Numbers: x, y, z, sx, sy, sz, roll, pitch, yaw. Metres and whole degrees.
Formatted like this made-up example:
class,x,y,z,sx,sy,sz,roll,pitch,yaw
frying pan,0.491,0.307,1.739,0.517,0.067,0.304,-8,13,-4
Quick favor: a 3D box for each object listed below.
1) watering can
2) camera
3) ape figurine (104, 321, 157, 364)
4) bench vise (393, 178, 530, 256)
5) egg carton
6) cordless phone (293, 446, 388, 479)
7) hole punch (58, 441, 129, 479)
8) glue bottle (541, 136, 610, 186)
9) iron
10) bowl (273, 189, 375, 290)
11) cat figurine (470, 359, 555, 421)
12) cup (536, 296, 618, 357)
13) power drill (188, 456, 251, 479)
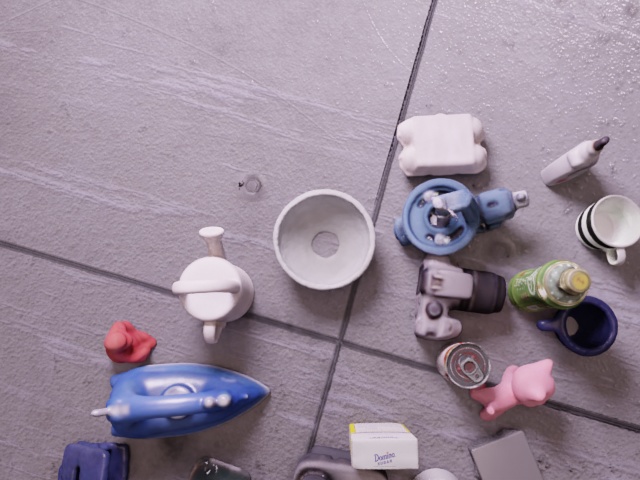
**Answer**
class,x,y,z,sx,sy,sz,roll,pitch,yaw
watering can,-0.170,0.069,0.892,0.101,0.194,0.173,-22,81,-1
camera,0.225,0.095,0.921,0.136,0.101,0.143,7,81,3
ape figurine,-0.320,0.168,0.934,0.076,0.092,0.078,-23,81,-1
bench vise,0.219,-0.058,0.884,0.207,0.220,0.121,-30,81,-2
egg carton,0.207,-0.161,0.977,0.150,0.069,0.107,-3,81,2
cordless phone,0.029,0.371,0.842,0.147,0.185,0.094,4,81,3
hole punch,-0.367,0.379,0.904,0.101,0.091,0.109,2,81,3
glue bottle,0.416,-0.131,0.912,0.078,0.173,0.037,-25,81,-1
iron,-0.214,0.252,0.892,0.258,0.141,0.119,-6,81,1
bowl,0.009,0.003,0.956,0.167,0.075,0.167,0,81,2
cat figurine,0.307,0.236,0.887,0.128,0.118,0.067,-29,81,-2
cup,0.395,0.137,0.911,0.117,0.095,0.092,-1,81,2
power drill,-0.174,0.384,0.836,0.229,0.208,0.076,18,82,5
